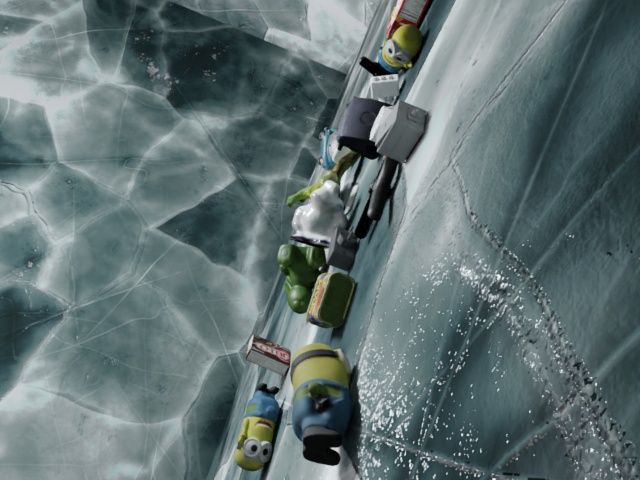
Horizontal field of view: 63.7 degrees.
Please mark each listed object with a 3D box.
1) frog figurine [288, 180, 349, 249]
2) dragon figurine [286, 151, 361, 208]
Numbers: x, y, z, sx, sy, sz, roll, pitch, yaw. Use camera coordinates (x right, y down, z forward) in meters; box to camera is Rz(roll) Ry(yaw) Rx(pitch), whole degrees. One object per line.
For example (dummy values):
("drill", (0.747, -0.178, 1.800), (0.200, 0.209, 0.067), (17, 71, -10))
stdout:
("frog figurine", (0.004, -0.063, 1.247), (0.137, 0.161, 0.121), (8, -11, 33))
("dragon figurine", (0.047, -0.166, 1.466), (0.239, 0.122, 0.416), (-44, 1, 25))
